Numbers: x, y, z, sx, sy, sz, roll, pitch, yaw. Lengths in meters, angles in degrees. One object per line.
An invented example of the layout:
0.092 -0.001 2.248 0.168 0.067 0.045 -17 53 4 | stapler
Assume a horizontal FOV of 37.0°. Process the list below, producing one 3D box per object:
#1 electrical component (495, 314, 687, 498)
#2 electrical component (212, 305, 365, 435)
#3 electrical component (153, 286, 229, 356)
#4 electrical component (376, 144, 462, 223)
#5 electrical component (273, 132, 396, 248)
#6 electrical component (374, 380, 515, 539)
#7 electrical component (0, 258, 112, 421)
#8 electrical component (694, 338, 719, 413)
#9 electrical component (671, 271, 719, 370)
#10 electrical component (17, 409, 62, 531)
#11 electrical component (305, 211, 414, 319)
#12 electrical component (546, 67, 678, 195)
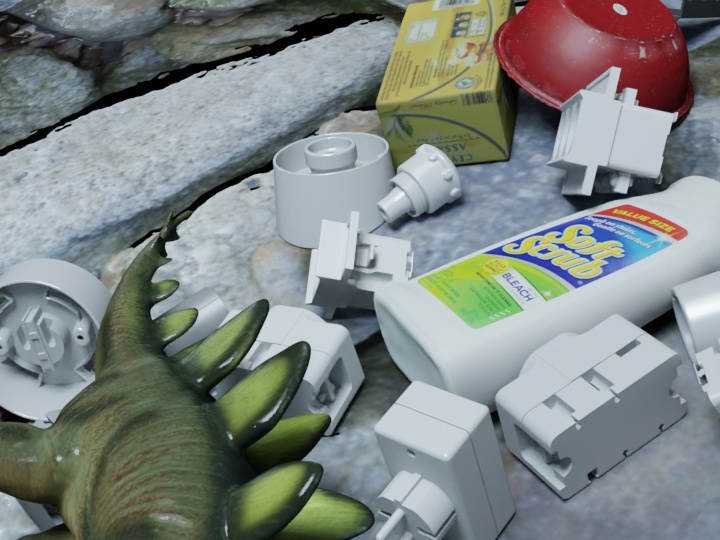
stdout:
0.124 0.071 0.589 0.089 0.050 0.056 -31 38 -16 | electrical component
-0.049 0.060 0.675 0.089 0.050 0.055 6 44 29 | electrical component
-0.126 0.051 0.726 0.081 0.043 0.043 -33 39 -18 | electrical component
0.041 -0.059 0.796 0.062 0.048 0.048 -37 40 -12 | electrical component
-0.020 -0.066 0.834 0.099 0.064 0.099 -6 26 3 | electrical component
0.034 0.115 0.544 0.047 0.083 0.075 17 49 37 | electrical component
-0.214 0.044 0.731 0.099 0.099 0.064 -10 31 11 | electrical component
0.213 0.055 0.558 0.064 0.081 0.042 -30 32 24 | electrical component
0.207 0.027 0.608 0.047 0.055 0.055 -17 37 9 | electrical component
-0.182 0.111 0.670 0.083 0.047 0.076 -38 41 -24 | electrical component
0.000 0.000 0.713 0.064 0.081 0.042 9 64 -8 | electrical component
0.165 -0.086 0.714 0.063 0.078 0.121 13 5 4 | electrical component
